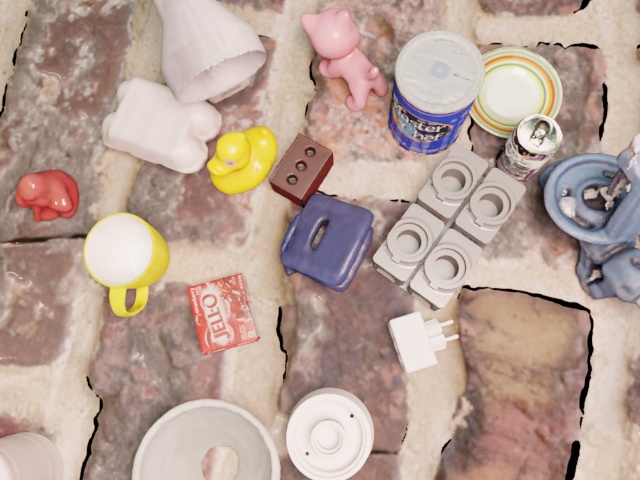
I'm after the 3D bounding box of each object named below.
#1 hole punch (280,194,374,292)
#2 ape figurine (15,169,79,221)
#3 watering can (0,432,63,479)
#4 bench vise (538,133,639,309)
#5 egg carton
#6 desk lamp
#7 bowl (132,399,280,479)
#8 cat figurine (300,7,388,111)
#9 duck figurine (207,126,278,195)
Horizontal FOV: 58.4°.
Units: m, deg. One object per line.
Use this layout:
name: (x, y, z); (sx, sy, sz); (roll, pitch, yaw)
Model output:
hole punch: (0.007, 0.003, 0.711); (0.101, 0.091, 0.109); (24, 80, 8)
ape figurine: (-0.358, -0.061, 0.742); (0.077, 0.092, 0.076); (31, 81, 9)
watering can: (-0.365, 0.272, 0.620); (0.173, 0.194, 0.101); (-4, 78, 2)
bench vise: (0.344, -0.025, 0.635); (0.121, 0.220, 0.207); (-40, 79, -5)
egg carton: (-0.210, -0.152, 0.765); (0.150, 0.069, 0.107); (19, 80, 7)
desk lamp: (-0.149, -0.251, 0.709); (0.118, 0.213, 0.203); (-28, 78, -3)
bowl: (-0.126, 0.270, 0.670); (0.167, 0.075, 0.167); (-1, 78, 3)
cat figurine: (0.034, -0.248, 0.748); (0.067, 0.118, 0.127); (-40, 79, -5)
duck figurine: (-0.104, -0.114, 0.743); (0.104, 0.086, 0.077); (-44, 79, -6)
